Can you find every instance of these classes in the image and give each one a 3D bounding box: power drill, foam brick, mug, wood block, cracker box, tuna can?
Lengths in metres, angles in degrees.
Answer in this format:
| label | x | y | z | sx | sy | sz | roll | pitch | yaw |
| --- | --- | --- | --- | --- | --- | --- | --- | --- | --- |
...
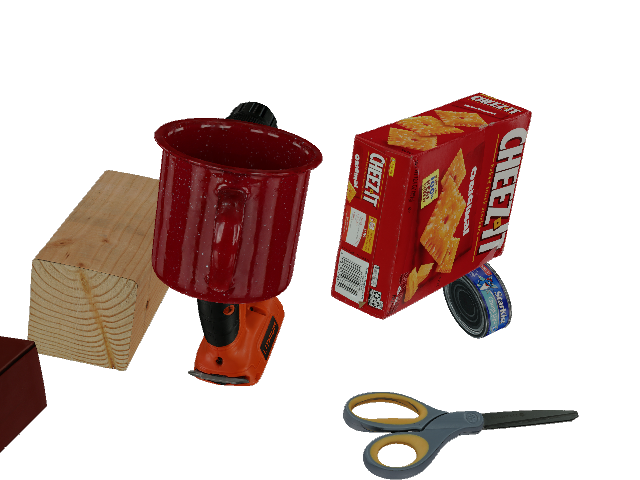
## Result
| label | x | y | z | sx | sy | sz | roll | pitch | yaw |
| --- | --- | --- | --- | --- | --- | --- | --- | --- | --- |
| power drill | -0.068 | 0.006 | 0.837 | 0.057 | 0.188 | 0.184 | 6 | 39 | 16 |
| foam brick | -0.224 | 0.103 | 0.694 | 0.053 | 0.051 | 0.078 | 6 | 29 | 22 |
| mug | -0.050 | -0.012 | 0.589 | 0.093 | 0.081 | 0.117 | 7 | 22 | -7 |
| wood block | -0.187 | 0.020 | 0.973 | 0.090 | 0.091 | 0.206 | 12 | 25 | 1 |
| cracker box | 0.109 | -0.037 | 1.010 | 0.072 | 0.164 | 0.213 | 26 | 31 | 32 |
| tuna can | 0.171 | 0.064 | 1.177 | 0.033 | 0.086 | 0.086 | -23 | 8 | -20 |

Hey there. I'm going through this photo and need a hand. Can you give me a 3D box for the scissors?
| label | x | y | z | sx | sy | sz | roll | pitch | yaw |
| --- | --- | --- | --- | --- | --- | --- | --- | --- | --- |
| scissors | 0.118 | 0.165 | 0.885 | 0.202 | 0.016 | 0.096 | 7 | 39 | 1 |
